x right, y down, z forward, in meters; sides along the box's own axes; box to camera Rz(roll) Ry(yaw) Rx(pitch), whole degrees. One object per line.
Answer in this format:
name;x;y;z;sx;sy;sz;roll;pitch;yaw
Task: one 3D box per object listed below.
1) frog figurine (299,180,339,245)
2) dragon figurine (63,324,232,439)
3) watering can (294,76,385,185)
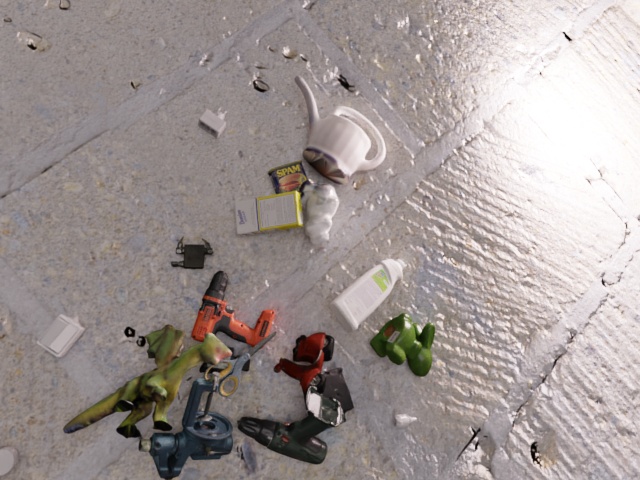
frog figurine;0.004;-0.070;1.399;0.123;0.162;0.135;0;-36;-44
dragon figurine;-0.393;0.307;1.187;0.408;0.120;0.249;-14;37;18
watering can;0.025;-0.304;1.486;0.347;0.227;0.103;34;-19;-5
